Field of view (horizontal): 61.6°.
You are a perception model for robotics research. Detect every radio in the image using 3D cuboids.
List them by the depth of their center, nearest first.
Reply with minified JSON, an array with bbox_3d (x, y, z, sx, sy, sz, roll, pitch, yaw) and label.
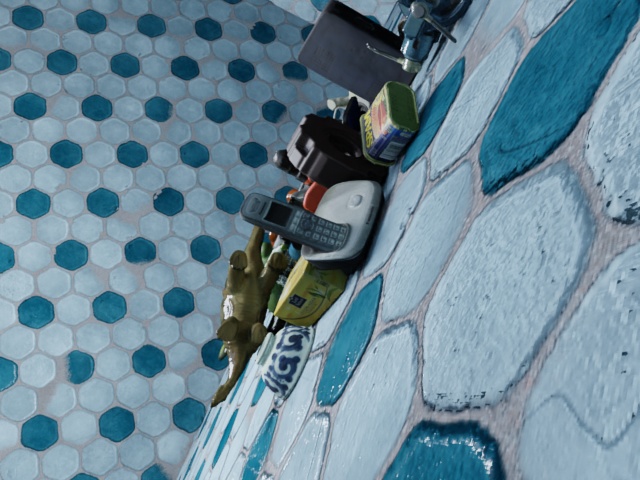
[{"bbox_3d":[0.083,-0.370,1.085,0.131,0.229,0.073,-55,14,43],"label":"radio"}]

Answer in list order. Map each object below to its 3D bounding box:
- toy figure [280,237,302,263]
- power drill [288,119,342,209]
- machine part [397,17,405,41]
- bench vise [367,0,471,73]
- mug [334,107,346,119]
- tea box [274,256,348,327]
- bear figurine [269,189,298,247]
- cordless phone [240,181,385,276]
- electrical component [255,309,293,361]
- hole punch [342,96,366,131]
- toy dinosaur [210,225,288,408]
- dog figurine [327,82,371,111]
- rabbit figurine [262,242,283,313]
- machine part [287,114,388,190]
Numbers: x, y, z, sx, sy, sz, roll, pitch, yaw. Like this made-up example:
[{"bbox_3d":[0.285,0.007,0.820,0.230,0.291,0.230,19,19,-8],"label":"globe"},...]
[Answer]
[{"bbox_3d":[-0.021,0.011,0.972,0.089,0.082,0.180,-59,-9,-2],"label":"toy figure"},{"bbox_3d":[0.007,-0.158,1.172,0.207,0.086,0.232,-61,4,-8],"label":"power drill"},{"bbox_3d":[0.211,-0.461,1.055,0.079,0.079,0.243,128,165,-64],"label":"machine part"},{"bbox_3d":[0.165,-0.362,0.861,0.223,0.129,0.241,-59,1,36],"label":"bench vise"},{"bbox_3d":[0.086,-0.290,1.346,0.081,0.110,0.107,-83,4,-54],"label":"mug"},{"bbox_3d":[-0.009,0.064,0.860,0.169,0.068,0.098,-54,13,55],"label":"tea box"},{"bbox_3d":[-0.064,-0.031,1.321,0.132,0.120,0.196,5,43,51],"label":"bear figurine"},{"bbox_3d":[-0.011,-0.041,0.766,0.088,0.184,0.146,116,176,-57],"label":"cordless phone"},{"bbox_3d":[-0.065,0.167,0.980,0.134,0.058,0.115,126,166,-59],"label":"electrical component"},{"bbox_3d":[0.100,-0.211,1.050,0.142,0.092,0.115,-75,-19,-48],"label":"hole punch"},{"bbox_3d":[-0.141,0.099,1.031,0.198,0.105,0.471,120,165,-51],"label":"toy dinosaur"},{"bbox_3d":[0.137,-0.342,1.245,0.190,0.172,0.121,-30,-17,-29],"label":"dog figurine"},{"bbox_3d":[-0.103,0.097,1.322,0.159,0.121,0.170,47,-145,-59],"label":"rabbit figurine"},{"bbox_3d":[0.032,-0.139,0.880,0.056,0.179,0.179,-59,8,32],"label":"machine part"}]
